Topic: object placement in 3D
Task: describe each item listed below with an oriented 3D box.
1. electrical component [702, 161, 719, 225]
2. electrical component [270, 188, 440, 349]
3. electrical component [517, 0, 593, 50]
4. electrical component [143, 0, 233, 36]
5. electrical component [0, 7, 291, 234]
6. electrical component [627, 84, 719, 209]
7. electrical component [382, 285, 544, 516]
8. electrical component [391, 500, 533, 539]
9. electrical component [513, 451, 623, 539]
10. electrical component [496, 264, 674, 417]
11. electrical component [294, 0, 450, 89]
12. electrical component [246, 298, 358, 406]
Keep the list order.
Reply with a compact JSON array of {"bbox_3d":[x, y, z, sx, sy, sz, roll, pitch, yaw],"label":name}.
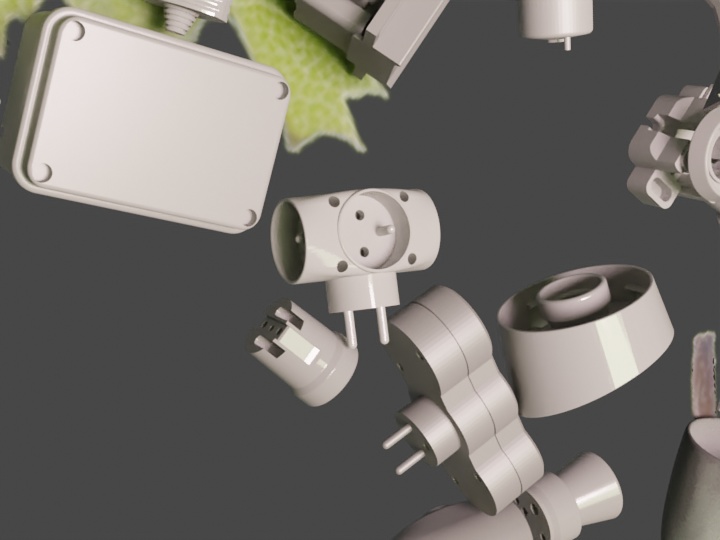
[{"bbox_3d":[0.245,-0.045,0.684,0.055,0.045,0.045,43,80,-31],"label":"electrical component"},{"bbox_3d":[0.000,0.000,0.551,0.077,0.044,0.079,-6,88,-28],"label":"electrical component"},{"bbox_3d":[0.105,-0.159,0.580,0.040,0.040,0.078,-13,108,-27],"label":"electrical component"},{"bbox_3d":[-0.072,-0.145,0.481,0.043,0.043,0.081,14,95,-31],"label":"electrical component"},{"bbox_3d":[-0.095,-0.065,0.479,0.113,0.057,0.078,11,96,-31],"label":"electrical component"},{"bbox_3d":[0.206,-0.072,0.648,0.058,0.057,0.078,36,84,-31],"label":"electrical component"},{"bbox_3d":[0.045,0.084,0.598,0.074,0.052,0.138,-35,117,-18],"label":"electrical component"},{"bbox_3d":[0.060,0.183,0.636,0.077,0.044,0.079,-15,109,-26],"label":"electrical component"},{"bbox_3d":[0.127,0.142,0.664,0.055,0.045,0.045,-20,111,-24],"label":"electrical component"},{"bbox_3d":[0.126,0.039,0.610,0.099,0.099,0.064,-26,107,-22],"label":"electrical component"},{"bbox_3d":[0.024,-0.159,0.516,0.063,0.079,0.121,33,84,-2],"label":"electrical component"},{"bbox_3d":[-0.030,0.042,0.554,0.046,0.040,0.040,41,81,-25],"label":"electrical component"}]
